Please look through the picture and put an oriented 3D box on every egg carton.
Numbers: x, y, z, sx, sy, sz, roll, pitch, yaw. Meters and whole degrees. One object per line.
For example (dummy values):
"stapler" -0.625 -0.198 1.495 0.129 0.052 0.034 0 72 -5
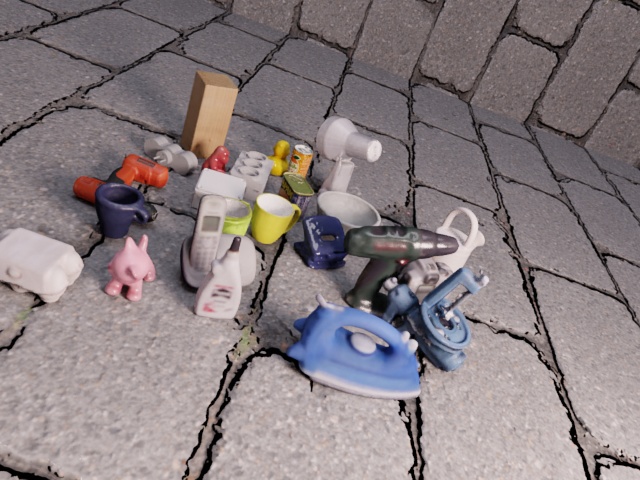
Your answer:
"egg carton" -0.477 0.040 0.943 0.150 0.069 0.107 20 30 -4

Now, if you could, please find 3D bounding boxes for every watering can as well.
"watering can" 0.322 0.007 1.383 0.100 0.194 0.173 36 33 24

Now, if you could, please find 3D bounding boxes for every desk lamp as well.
"desk lamp" 0.073 -0.202 1.536 0.118 0.213 0.202 -11 43 -43

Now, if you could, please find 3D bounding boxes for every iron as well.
"iron" 0.080 0.184 1.000 0.258 0.141 0.118 19 30 -5

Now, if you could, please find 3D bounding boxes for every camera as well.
"camera" 0.227 0.070 1.315 0.144 0.101 0.136 2 36 -30

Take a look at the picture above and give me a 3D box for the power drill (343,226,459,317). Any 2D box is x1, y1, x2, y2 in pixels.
"power drill" 0.145 0.058 1.176 0.230 0.208 0.075 12 32 -16

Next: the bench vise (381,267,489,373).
"bench vise" 0.215 0.127 1.100 0.207 0.220 0.122 26 31 7

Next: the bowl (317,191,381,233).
"bowl" 0.062 -0.050 1.425 0.167 0.075 0.167 16 31 -10

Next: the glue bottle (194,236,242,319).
"glue bottle" -0.166 0.064 1.002 0.078 0.173 0.037 7 33 -23

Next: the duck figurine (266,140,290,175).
"duck figurine" -0.114 -0.235 1.595 0.077 0.086 0.105 24 30 4

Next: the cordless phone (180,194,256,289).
"cordless phone" -0.181 0.001 1.080 0.148 0.185 0.094 -1 37 -33

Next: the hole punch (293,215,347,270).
"hole punch" 0.012 0.005 1.291 0.109 0.091 0.100 -3 38 -35

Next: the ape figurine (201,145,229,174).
"ape figurine" -0.253 -0.192 1.432 0.076 0.092 0.078 23 30 2

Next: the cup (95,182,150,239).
"cup" -0.383 -0.045 1.113 0.117 0.095 0.092 30 31 14

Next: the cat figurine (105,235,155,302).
"cat figurine" -0.324 0.040 0.994 0.067 0.118 0.128 18 31 -6
